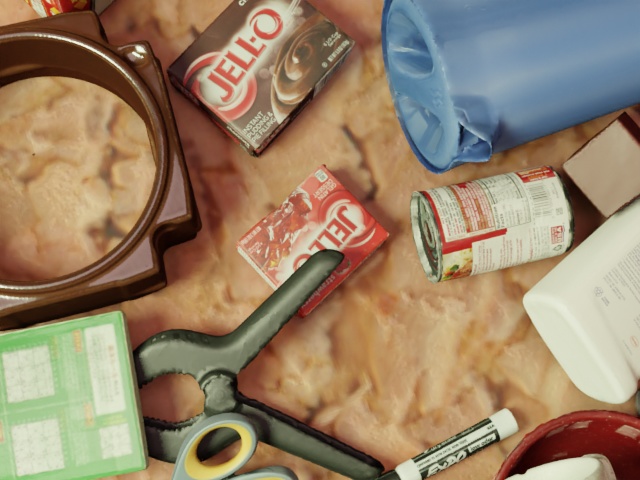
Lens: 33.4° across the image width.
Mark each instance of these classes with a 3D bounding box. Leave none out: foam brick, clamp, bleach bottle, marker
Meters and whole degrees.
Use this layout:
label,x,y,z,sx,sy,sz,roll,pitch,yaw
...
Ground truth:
label,x,y,z,sx,sy,sz,roll,pitch,yaw
foam brick,0.214,-0.055,0.773,0.053,0.078,0.051,-41,86,21
clamp,-0.064,0.093,0.741,0.210,0.036,0.164,-4,93,0
bleach bottle,0.269,0.002,0.780,0.250,0.068,0.102,-38,101,-15
marker,0.085,0.155,0.760,0.121,0.020,0.020,-26,82,-9

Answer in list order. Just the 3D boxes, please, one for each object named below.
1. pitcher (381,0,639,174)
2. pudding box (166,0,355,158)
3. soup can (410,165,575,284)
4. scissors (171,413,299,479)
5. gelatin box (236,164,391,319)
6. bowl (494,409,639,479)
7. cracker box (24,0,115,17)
label,x,y,z,sx,sy,sz,roll,pitch,yaw
pitcher,0.170,-0.150,0.777,0.242,0.145,0.149,-17,93,-11
pudding box,-0.044,-0.131,0.794,0.090,0.039,0.113,41,79,5
soup can,0.123,-0.012,0.770,0.102,0.068,0.068,-12,80,-7
scissors,-0.115,0.175,0.721,0.201,0.016,0.096,-12,107,-2
gelatin box,-0.005,0.001,0.777,0.089,0.030,0.073,-42,86,-10
bowl,0.188,0.200,0.741,0.162,0.055,0.162,1,79,-4
cracker box,-0.134,-0.260,0.749,0.072,0.164,0.213,41,79,1
